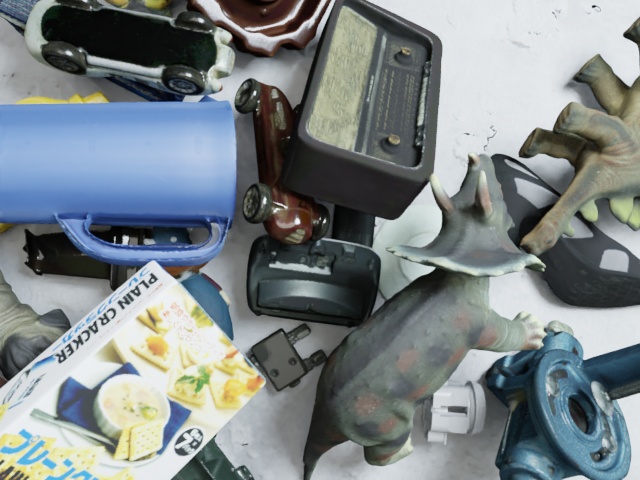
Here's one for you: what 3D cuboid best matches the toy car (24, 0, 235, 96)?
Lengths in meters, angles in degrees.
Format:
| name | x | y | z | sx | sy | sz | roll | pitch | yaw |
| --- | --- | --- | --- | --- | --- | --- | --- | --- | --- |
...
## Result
| name | x | y | z | sx | sy | sz | roll | pitch | yaw |
| --- | --- | --- | --- | --- | --- | --- | --- | --- | --- |
| toy car | -0.186 | -0.193 | 0.535 | 0.202 | 0.056 | 0.073 | 10 | 80 | -4 |

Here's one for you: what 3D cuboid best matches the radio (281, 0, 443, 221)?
| name | x | y | z | sx | sy | sz | roll | pitch | yaw |
| --- | --- | --- | --- | --- | --- | --- | --- | --- | --- |
| radio | 0.049 | -0.137 | 0.541 | 0.131 | 0.073 | 0.229 | 19 | 57 | -10 |

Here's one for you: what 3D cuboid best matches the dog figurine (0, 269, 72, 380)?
| name | x | y | z | sx | sy | sz | roll | pitch | yaw |
| --- | --- | --- | --- | --- | --- | --- | --- | --- | --- |
| dog figurine | -0.346 | 0.055 | 0.564 | 0.190 | 0.121 | 0.172 | 10 | 95 | -15 |

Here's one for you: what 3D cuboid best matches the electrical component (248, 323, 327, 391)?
| name | x | y | z | sx | sy | sz | roll | pitch | yaw |
| --- | --- | --- | --- | --- | --- | --- | --- | --- | --- |
| electrical component | -0.044 | 0.137 | 0.605 | 0.094 | 0.021 | 0.063 | -30 | 90 | -4 |

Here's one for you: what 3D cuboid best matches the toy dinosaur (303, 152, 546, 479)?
| name | x | y | z | sx | sy | sz | roll | pitch | yaw |
| --- | --- | --- | --- | --- | --- | --- | --- | --- | --- |
| toy dinosaur | 0.072 | 0.109 | 0.505 | 0.404 | 0.131 | 0.192 | -51 | 136 | 7 |

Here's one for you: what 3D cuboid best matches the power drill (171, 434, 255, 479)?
| name | x | y | z | sx | sy | sz | roll | pitch | yaw |
| --- | --- | --- | --- | --- | --- | --- | --- | --- | --- |
| power drill | -0.170 | 0.303 | 0.571 | 0.207 | 0.086 | 0.232 | -37 | 87 | 4 |

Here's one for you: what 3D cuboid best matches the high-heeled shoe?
| name | x | y | z | sx | sy | sz | roll | pitch | yaw |
| --- | --- | --- | --- | --- | --- | --- | --- | --- | --- |
| high-heeled shoe | 0.289 | -0.010 | 0.620 | 0.249 | 0.086 | 0.145 | 16 | 56 | -19 |

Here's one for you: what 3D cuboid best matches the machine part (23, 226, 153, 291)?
| name | x | y | z | sx | sy | sz | roll | pitch | yaw |
| --- | --- | --- | --- | --- | --- | --- | --- | --- | --- |
| machine part | -0.254 | 0.018 | 0.592 | 0.139 | 0.039 | 0.084 | 5 | 93 | -4 |

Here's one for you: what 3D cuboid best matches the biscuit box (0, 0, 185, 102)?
| name | x | y | z | sx | sy | sz | roll | pitch | yaw |
| --- | --- | --- | --- | --- | --- | --- | --- | --- | --- |
| biscuit box | -0.238 | -0.216 | 0.590 | 0.203 | 0.059 | 0.063 | 27 | 85 | -1 |

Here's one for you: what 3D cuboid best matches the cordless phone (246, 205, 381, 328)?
| name | x | y | z | sx | sy | sz | roll | pitch | yaw |
| --- | --- | --- | --- | --- | --- | --- | --- | --- | --- |
| cordless phone | -0.002 | -0.002 | 0.595 | 0.147 | 0.088 | 0.184 | 8 | 76 | -1 |

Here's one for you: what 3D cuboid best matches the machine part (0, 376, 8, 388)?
| name | x | y | z | sx | sy | sz | roll | pitch | yaw |
| --- | --- | --- | --- | --- | --- | --- | --- | --- | --- |
| machine part | -0.378 | 0.202 | 0.507 | 0.201 | 0.087 | 0.200 | -36 | 119 | 11 |

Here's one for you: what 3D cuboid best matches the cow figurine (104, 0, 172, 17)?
| name | x | y | z | sx | sy | sz | roll | pitch | yaw |
| --- | --- | --- | --- | --- | --- | --- | --- | --- | --- |
| cow figurine | -0.159 | -0.306 | 0.597 | 0.098 | 0.068 | 0.167 | 40 | 87 | -7 |

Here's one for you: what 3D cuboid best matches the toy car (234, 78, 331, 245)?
| name | x | y | z | sx | sy | sz | roll | pitch | yaw |
| --- | --- | --- | --- | --- | --- | --- | --- | --- | --- |
| toy car | -0.038 | -0.088 | 0.553 | 0.089 | 0.053 | 0.202 | 17 | 54 | -36 |

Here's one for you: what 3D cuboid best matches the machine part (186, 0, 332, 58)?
| name | x | y | z | sx | sy | sz | roll | pitch | yaw |
| --- | --- | --- | --- | --- | --- | --- | --- | --- | --- |
| machine part | -0.064 | -0.287 | 0.574 | 0.179 | 0.056 | 0.179 | -6 | 106 | -23 |

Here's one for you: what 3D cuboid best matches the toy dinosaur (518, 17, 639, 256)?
| name | x | y | z | sx | sy | sz | roll | pitch | yaw |
| --- | --- | --- | --- | --- | --- | --- | --- | --- | --- |
| toy dinosaur | 0.377 | -0.138 | 0.588 | 0.198 | 0.105 | 0.471 | 45 | 76 | -2 |

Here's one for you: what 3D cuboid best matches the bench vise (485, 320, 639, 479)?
| name | x | y | z | sx | sy | sz | roll | pitch | yaw |
| --- | --- | --- | --- | --- | --- | --- | --- | --- | --- |
| bench vise | 0.263 | 0.137 | 0.510 | 0.129 | 0.240 | 0.223 | 52 | 45 | 6 |

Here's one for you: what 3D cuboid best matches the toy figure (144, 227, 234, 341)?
| name | x | y | z | sx | sy | sz | roll | pitch | yaw |
| --- | --- | --- | --- | --- | --- | --- | --- | --- | --- |
| toy figure | -0.145 | 0.049 | 0.586 | 0.058 | 0.064 | 0.154 | -29 | 83 | 34 |
